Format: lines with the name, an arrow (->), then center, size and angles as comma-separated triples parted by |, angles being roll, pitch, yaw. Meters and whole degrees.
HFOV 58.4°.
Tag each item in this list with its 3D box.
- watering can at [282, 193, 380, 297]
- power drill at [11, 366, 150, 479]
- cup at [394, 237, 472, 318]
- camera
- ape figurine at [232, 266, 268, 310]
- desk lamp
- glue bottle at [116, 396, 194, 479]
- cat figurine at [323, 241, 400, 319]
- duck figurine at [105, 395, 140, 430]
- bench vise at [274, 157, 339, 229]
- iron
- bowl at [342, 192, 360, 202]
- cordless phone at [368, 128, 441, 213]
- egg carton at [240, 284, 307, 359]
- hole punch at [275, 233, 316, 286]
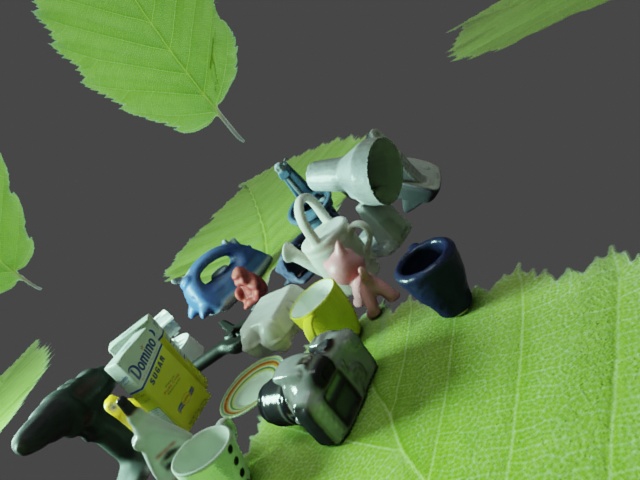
watering can -> 0.009, 0.005, 1.033 | 0.172, 0.194, 0.101 | -34, 18, 10
power drill -> -0.366, 0.317, 0.931 | 0.075, 0.209, 0.229 | -33, 18, 13
cup -> 0.159, 0.054, 0.783 | 0.091, 0.095, 0.117 | -36, 17, 4
camera -> -0.017, 0.190, 0.764 | 0.136, 0.101, 0.143 | -22, 23, 40
ape figurine -> -0.166, 0.100, 1.301 | 0.076, 0.092, 0.077 | -47, 20, -29
desk lamp -> 0.080, -0.074, 1.066 | 0.202, 0.214, 0.118 | -18, 26, 46
glue bottle -> -0.227, 0.283, 0.808 | 0.078, 0.173, 0.037 | -43, 19, -18
cat figurine -> 0.057, 0.056, 0.938 | 0.067, 0.118, 0.127 | -40, 18, -10
duck figurine -> -0.391, 0.341, 1.127 | 0.077, 0.086, 0.104 | -33, 18, 12
bench vise -> -0.045, -0.100, 1.365 | 0.121, 0.220, 0.207 | -39, 18, -7
iron -> -0.243, 0.077, 1.427 | 0.259, 0.142, 0.118 | -47, 20, -30
bowl -> 0.133, -0.140, 1.367 | 0.167, 0.075, 0.167 | -33, 18, 12
cordless phone -> 0.168, -0.166, 1.179 | 0.094, 0.185, 0.147 | -30, 19, 22
egg carton -> -0.079, 0.147, 1.047 | 0.107, 0.069, 0.150 | -25, 21, 34
hole punch -> -0.048, 0.036, 1.240 | 0.109, 0.091, 0.100 | -45, 19, -24
